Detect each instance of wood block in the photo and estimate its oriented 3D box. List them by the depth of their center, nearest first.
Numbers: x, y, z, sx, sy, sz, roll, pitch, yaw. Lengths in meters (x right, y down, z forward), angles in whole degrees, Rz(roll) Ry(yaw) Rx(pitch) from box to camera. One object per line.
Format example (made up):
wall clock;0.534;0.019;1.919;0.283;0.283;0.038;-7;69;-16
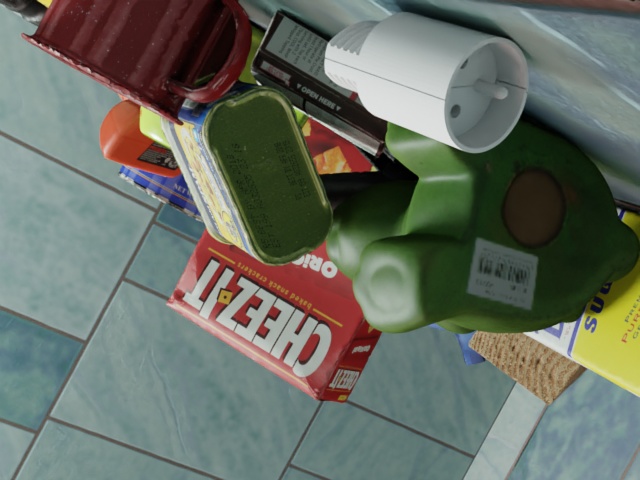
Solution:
wood block;0.225;0.079;1.013;0.091;0.090;0.205;36;-165;18

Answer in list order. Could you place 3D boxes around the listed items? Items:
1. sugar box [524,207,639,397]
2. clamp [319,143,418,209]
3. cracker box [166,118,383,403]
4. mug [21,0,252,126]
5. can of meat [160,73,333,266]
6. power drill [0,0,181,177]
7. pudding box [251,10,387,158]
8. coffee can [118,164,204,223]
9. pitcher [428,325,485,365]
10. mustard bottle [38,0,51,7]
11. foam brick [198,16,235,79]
sugar box;0.184;0.039;0.579;0.048;0.093;0.176;29;180;-28
clamp;0.057;-0.041;0.702;0.210;0.036;0.164;13;-145;23
cracker box;-0.006;0.001;0.878;0.164;0.214;0.072;29;-178;24
mug;-0.084;-0.111;0.544;0.117;0.081;0.093;29;-179;30
can of meat;-0.041;-0.040;0.601;0.084;0.057;0.102;27;142;66
power drill;-0.175;-0.144;0.862;0.184;0.057;0.188;12;-138;-57
pudding box;0.007;-0.089;0.633;0.090;0.039;0.113;29;-177;1
coffee can;-0.105;-0.096;0.967;0.103;0.140;0.103;28;-179;-1
pitcher;0.132;0.029;1.060;0.149;0.145;0.242;33;179;12
mustard bottle;-0.170;-0.174;0.628;0.096;0.058;0.191;35;-177;24
foam brick;-0.083;-0.129;0.636;0.051;0.053;0.078;29;180;11
